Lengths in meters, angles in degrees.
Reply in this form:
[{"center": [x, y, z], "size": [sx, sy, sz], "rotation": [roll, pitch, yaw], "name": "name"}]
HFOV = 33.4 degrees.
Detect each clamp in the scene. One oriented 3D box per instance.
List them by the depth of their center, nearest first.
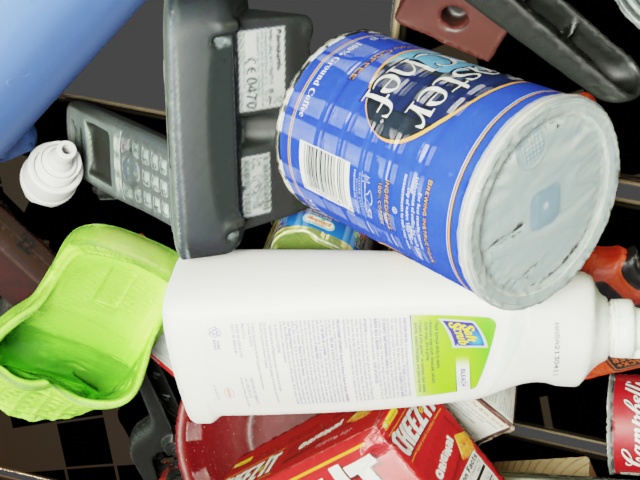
[{"center": [0.050, -0.145, 0.440], "size": [0.210, 0.036, 0.165], "rotation": [18, 143, 11], "name": "clamp"}, {"center": [-0.102, 0.160, 0.876], "size": [0.120, 0.039, 0.172], "rotation": [20, 136, 4], "name": "clamp"}]

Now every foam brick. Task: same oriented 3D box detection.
[{"center": [0.077, -0.135, 0.508], "size": [0.053, 0.051, 0.078], "rotation": [23, 137, -4], "name": "foam brick"}]

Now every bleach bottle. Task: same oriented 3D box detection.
[{"center": [0.047, 0.053, 0.579], "size": [0.251, 0.068, 0.102], "rotation": [0, 130, 11], "name": "bleach bottle"}]

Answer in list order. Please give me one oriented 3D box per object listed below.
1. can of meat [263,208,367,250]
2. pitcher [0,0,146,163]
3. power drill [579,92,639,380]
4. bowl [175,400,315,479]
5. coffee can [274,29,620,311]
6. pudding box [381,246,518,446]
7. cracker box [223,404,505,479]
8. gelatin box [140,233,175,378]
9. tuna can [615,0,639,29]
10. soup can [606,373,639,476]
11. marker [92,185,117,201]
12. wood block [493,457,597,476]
[{"center": [-0.004, 0.001, 0.649], "size": [0.057, 0.084, 0.102], "rotation": [22, 136, -4], "name": "can of meat"}, {"center": [-0.178, -0.129, 0.544], "size": [0.243, 0.149, 0.145], "rotation": [-33, 95, 36], "name": "pitcher"}, {"center": [0.172, 0.005, 0.612], "size": [0.185, 0.057, 0.187], "rotation": [-24, 122, 36], "name": "power drill"}, {"center": [-0.022, 0.142, 0.779], "size": [0.162, 0.162, 0.055], "rotation": [-2, 172, 20], "name": "bowl"}, {"center": [0.060, -0.039, 0.528], "size": [0.140, 0.102, 0.103], "rotation": [29, 151, 45], "name": "coffee can"}, {"center": [0.079, 0.062, 0.677], "size": [0.113, 0.090, 0.039], "rotation": [40, 132, -21], "name": "pudding box"}, {"center": [0.053, 0.206, 0.662], "size": [0.164, 0.072, 0.213], "rotation": [-35, 99, 35], "name": "cracker box"}, {"center": [-0.110, 0.049, 0.754], "size": [0.073, 0.030, 0.089], "rotation": [35, 141, 24], "name": "gelatin box"}, {"center": [0.177, -0.134, 0.489], "size": [0.086, 0.033, 0.086], "rotation": [10, 136, 9], "name": "tuna can"}, {"center": [0.242, 0.123, 0.697], "size": [0.102, 0.068, 0.068], "rotation": [0, 134, 20], "name": "soup can"}, {"center": [-0.092, -0.034, 0.691], "size": [0.121, 0.020, 0.020], "rotation": [1, 134, 18], "name": "marker"}, {"center": [0.196, 0.272, 0.849], "size": [0.091, 0.090, 0.206], "rotation": [-9, 130, 27], "name": "wood block"}]
